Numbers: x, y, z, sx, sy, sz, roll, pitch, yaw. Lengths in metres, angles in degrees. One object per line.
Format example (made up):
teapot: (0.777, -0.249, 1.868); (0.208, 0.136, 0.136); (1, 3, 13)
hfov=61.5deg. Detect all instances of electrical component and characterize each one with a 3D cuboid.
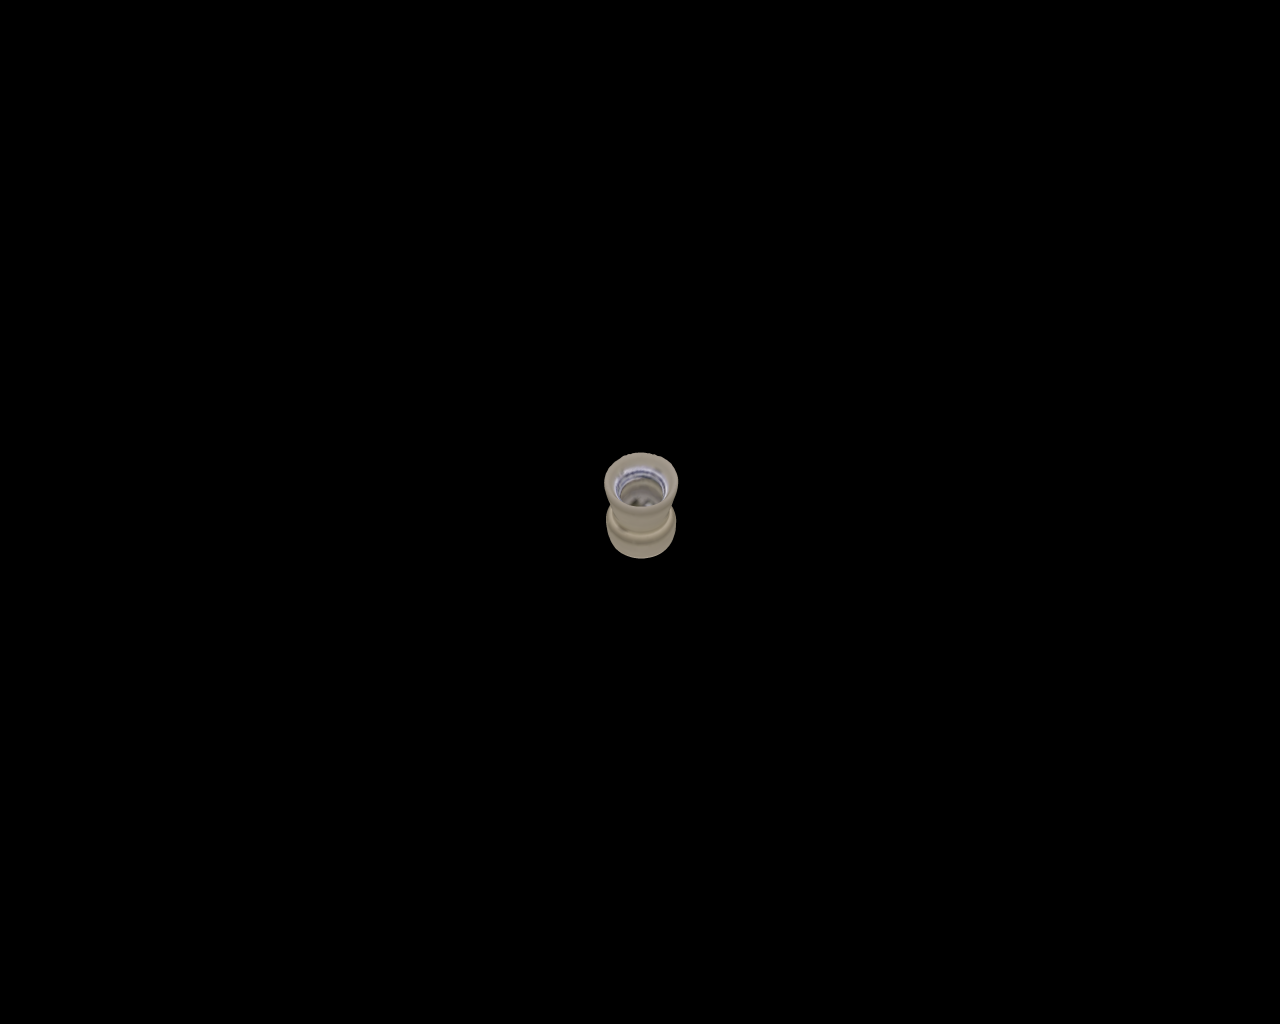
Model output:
electrical component: (0.001, -0.003, 0.650); (0.045, 0.045, 0.055); (0, -38, 0)
